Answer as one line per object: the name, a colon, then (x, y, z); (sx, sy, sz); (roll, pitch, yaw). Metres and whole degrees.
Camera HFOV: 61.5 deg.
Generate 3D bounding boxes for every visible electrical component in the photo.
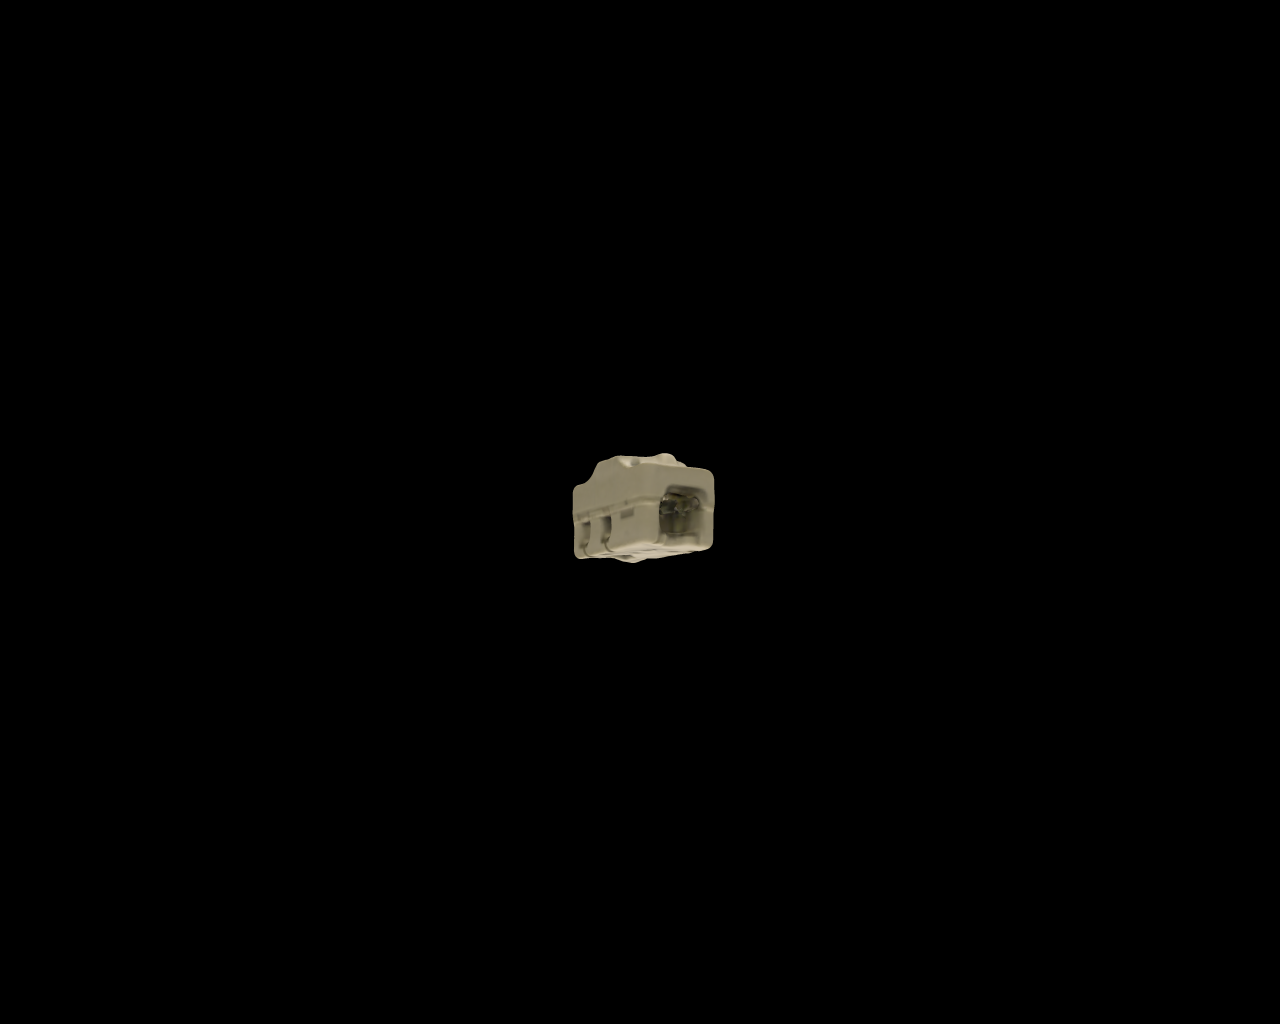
electrical component: (0.001, -0.003, 0.650); (0.050, 0.055, 0.089); (6, -11, -31)
